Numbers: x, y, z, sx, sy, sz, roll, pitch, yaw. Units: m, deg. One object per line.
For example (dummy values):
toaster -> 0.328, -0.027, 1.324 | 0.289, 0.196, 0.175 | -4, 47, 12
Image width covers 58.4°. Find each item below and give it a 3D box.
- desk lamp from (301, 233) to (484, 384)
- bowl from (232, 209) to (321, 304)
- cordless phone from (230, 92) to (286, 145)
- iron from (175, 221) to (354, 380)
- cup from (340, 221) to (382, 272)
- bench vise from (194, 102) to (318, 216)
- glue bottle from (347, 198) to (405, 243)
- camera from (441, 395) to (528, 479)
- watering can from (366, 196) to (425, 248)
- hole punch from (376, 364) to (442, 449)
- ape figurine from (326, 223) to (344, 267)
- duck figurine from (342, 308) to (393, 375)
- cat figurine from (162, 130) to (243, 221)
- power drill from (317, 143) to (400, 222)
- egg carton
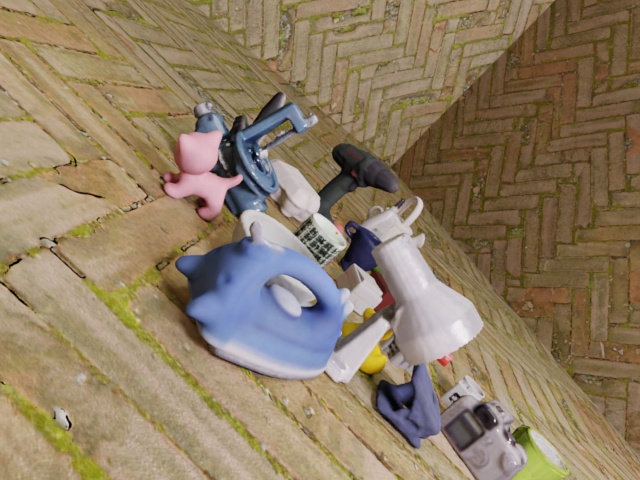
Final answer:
desk lamp -> 0.089, 0.107, 0.807 | 0.203, 0.213, 0.118 | 45, 15, 2
bowl -> -0.072, 0.038, 0.834 | 0.168, 0.074, 0.167 | 41, 15, -13
cordless phone -> -0.130, -0.238, 1.201 | 0.094, 0.185, 0.147 | 38, 16, -24
iron -> -0.039, 0.077, 0.688 | 0.259, 0.141, 0.118 | 32, 19, -39
cup -> 0.079, 0.025, 1.230 | 0.118, 0.095, 0.092 | 44, 15, -1
bench vise -> -0.123, -0.169, 0.968 | 0.208, 0.219, 0.121 | 41, 15, -13
glue bottle -> 0.152, -0.041, 1.445 | 0.078, 0.173, 0.037 | 34, 18, -36
camera -> 0.291, 0.331, 0.966 | 0.137, 0.100, 0.143 | 24, 25, -53
watering can -> 0.206, -0.036, 1.536 | 0.174, 0.194, 0.100 | 32, 20, -41
hole punch -> 0.147, 0.236, 0.856 | 0.101, 0.091, 0.109 | 44, 15, -1
ape figurine -> 0.010, 0.004, 1.108 | 0.078, 0.092, 0.076 | 34, 18, -35
duck figurine -> 0.085, 0.155, 0.916 | 0.078, 0.086, 0.104 | 31, 20, -42
cat figurine -> -0.176, -0.109, 0.866 | 0.128, 0.117, 0.067 | 35, 17, -31
power drill -> 0.068, -0.125, 1.379 | 0.076, 0.208, 0.229 | 29, 22, -46
egg carton -> -0.066, -0.109, 1.251 | 0.150, 0.069, 0.108 | 52, 16, 25
